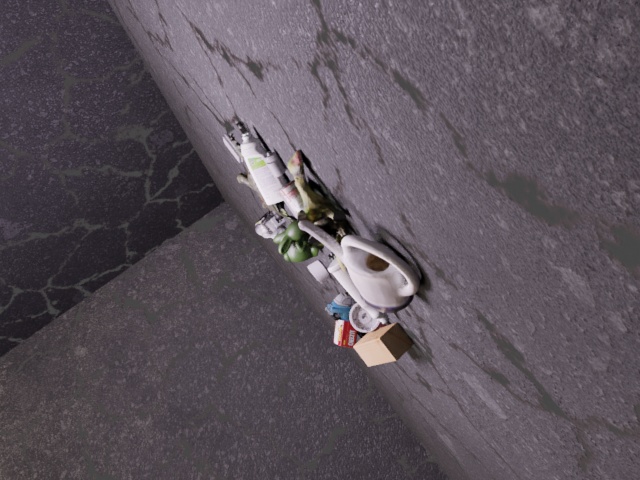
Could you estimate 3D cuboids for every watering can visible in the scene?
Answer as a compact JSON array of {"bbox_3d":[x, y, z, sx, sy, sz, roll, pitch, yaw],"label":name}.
[{"bbox_3d":[0.103,0.061,1.266,0.350,0.105,0.219,24,151,39],"label":"watering can"}]

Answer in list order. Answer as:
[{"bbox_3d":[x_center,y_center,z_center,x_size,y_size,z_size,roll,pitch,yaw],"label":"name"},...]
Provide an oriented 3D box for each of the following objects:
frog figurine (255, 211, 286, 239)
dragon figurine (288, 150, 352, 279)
[{"bbox_3d":[-0.228,-0.048,2.475,0.158,0.121,0.140,47,-156,-11],"label":"frog figurine"},{"bbox_3d":[0.004,-0.073,1.460,0.248,0.122,0.401,-112,-3,-50],"label":"dragon figurine"}]
